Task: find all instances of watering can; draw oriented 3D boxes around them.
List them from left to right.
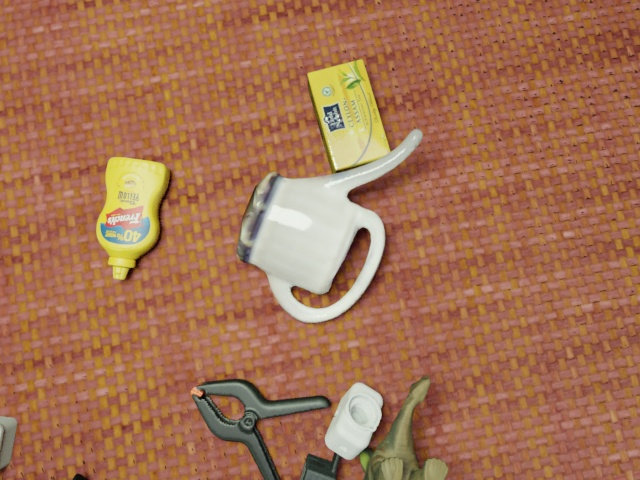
[{"bbox_3d":[0.002,-0.040,0.792,0.224,0.105,0.344,23,102,0],"label":"watering can"}]
